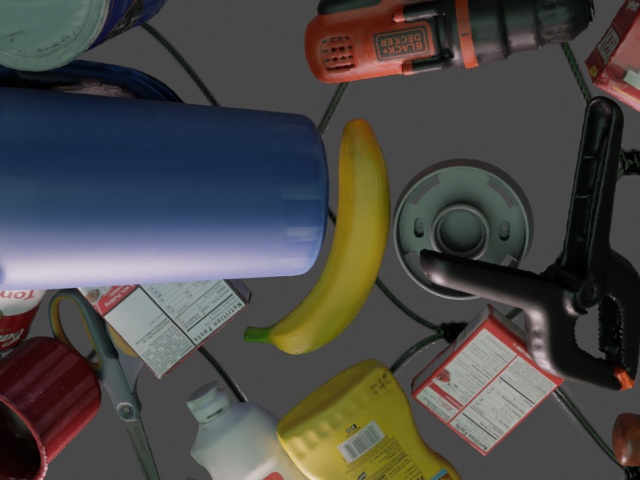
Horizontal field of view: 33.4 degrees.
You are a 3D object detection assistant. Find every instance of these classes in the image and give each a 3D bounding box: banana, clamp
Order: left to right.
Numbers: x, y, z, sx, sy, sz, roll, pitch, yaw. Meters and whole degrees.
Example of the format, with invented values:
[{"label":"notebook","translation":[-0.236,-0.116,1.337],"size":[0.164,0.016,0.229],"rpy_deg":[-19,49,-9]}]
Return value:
[{"label":"banana","translation":[0.010,0.012,0.757],"size":[0.069,0.037,0.198],"rpy_deg":[27,113,-1]},{"label":"clamp","translation":[0.170,0.020,0.704],"size":[0.164,0.036,0.209],"rpy_deg":[-46,125,-6]}]

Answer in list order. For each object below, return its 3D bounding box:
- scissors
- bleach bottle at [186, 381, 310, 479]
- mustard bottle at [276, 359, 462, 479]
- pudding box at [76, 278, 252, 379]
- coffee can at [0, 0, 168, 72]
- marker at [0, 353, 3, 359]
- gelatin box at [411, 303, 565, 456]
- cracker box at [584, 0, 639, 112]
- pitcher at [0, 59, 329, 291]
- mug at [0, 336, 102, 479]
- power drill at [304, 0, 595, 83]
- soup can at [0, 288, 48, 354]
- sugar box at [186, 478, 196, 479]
[{"label":"scissors","translation":[-0.138,0.118,0.837],"size":[0.096,0.016,0.201],"rpy_deg":[-26,104,18]},{"label":"bleach bottle","translation":[-0.032,0.224,0.834],"size":[0.103,0.068,0.251],"rpy_deg":[-28,101,17]},{"label":"mustard bottle","translation":[0.056,0.190,0.801],"size":[0.096,0.058,0.191],"rpy_deg":[-35,103,-7]},{"label":"pudding box","translation":[-0.119,0.031,0.779],"size":[0.090,0.039,0.113],"rpy_deg":[-40,102,6]},{"label":"coffee can","translation":[-0.156,-0.169,0.663],"size":[0.103,0.140,0.103],"rpy_deg":[4,111,9]},{"label":"marker","translation":[-0.263,0.091,0.848],"size":[0.020,0.020,0.121],"rpy_deg":[-13,108,15]},{"label":"gelatin box","translation":[0.121,0.102,0.775],"size":[0.073,0.030,0.089],"rpy_deg":[38,112,-6]},{"label":"cracker box","translation":[0.285,-0.148,0.627],"size":[0.164,0.072,0.214],"rpy_deg":[30,113,-1]},{"label":"pitcher","translation":[-0.124,-0.040,0.690],"size":[0.242,0.145,0.149],"rpy_deg":[0,100,-15]},{"label":"mug","translation":[-0.221,0.136,0.816],"size":[0.093,0.081,0.117],"rpy_deg":[18,125,19]},{"label":"power drill","translation":[0.066,-0.195,0.657],"size":[0.184,0.057,0.187],"rpy_deg":[-8,109,13]},{"label":"soup can","translation":[-0.231,0.028,0.776],"size":[0.068,0.068,0.102],"rpy_deg":[33,132,-3]},{"label":"sugar box","translation":[-0.138,0.284,0.858],"size":[0.048,0.093,0.176],"rpy_deg":[27,112,-2]}]
